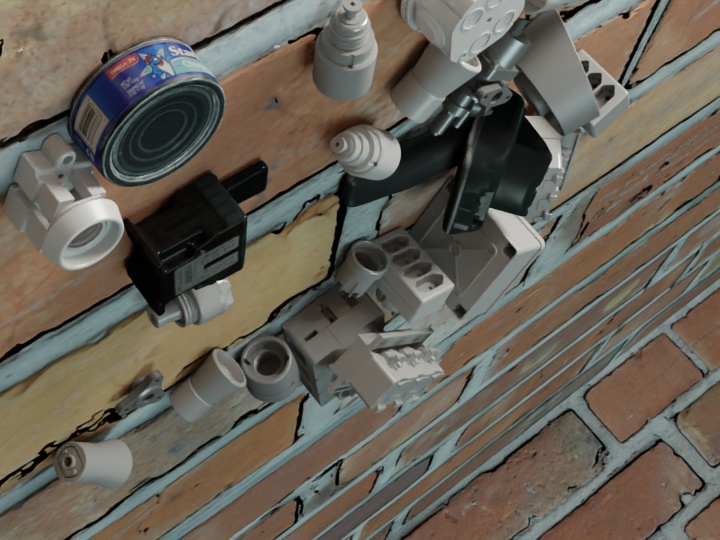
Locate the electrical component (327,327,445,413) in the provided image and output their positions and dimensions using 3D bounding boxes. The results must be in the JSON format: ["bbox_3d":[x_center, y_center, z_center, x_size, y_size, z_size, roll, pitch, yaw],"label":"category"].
[{"bbox_3d":[0.031,0.098,1.069,0.078,0.063,0.121,-48,160,19],"label":"electrical component"}]

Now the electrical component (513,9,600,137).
[{"bbox_3d":[0.164,-0.163,0.897,0.064,0.099,0.099,-37,162,7],"label":"electrical component"}]

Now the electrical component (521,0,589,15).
[{"bbox_3d":[0.162,-0.221,0.799,0.077,0.079,0.044,-27,112,-35],"label":"electrical component"}]

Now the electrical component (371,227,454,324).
[{"bbox_3d":[0.039,0.016,1.067,0.047,0.083,0.075,-26,156,-36],"label":"electrical component"}]

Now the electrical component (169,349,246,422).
[{"bbox_3d":[-0.143,0.109,0.991,0.065,0.044,0.044,-40,162,11],"label":"electrical component"}]

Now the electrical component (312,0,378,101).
[{"bbox_3d":[-0.009,-0.143,0.688,0.040,0.040,0.078,-33,159,-22],"label":"electrical component"}]

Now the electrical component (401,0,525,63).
[{"bbox_3d":[0.072,-0.186,0.732,0.080,0.051,0.080,-36,161,-15],"label":"electrical component"}]

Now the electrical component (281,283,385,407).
[{"bbox_3d":[-0.023,0.080,1.126,0.089,0.061,0.150,-36,161,-13],"label":"electrical component"}]

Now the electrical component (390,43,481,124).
[{"bbox_3d":[0.054,-0.143,0.810,0.065,0.044,0.044,-45,162,28],"label":"electrical component"}]

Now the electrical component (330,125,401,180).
[{"bbox_3d":[0.001,-0.091,0.821,0.040,0.040,0.078,-47,160,18],"label":"electrical component"}]

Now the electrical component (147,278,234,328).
[{"bbox_3d":[-0.131,0.023,0.817,0.062,0.043,0.043,-29,158,-29],"label":"electrical component"}]

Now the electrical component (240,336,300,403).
[{"bbox_3d":[-0.088,0.095,1.046,0.055,0.055,0.047,-36,157,-13],"label":"electrical component"}]

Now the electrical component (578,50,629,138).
[{"bbox_3d":[0.223,-0.165,1.049,0.047,0.065,0.077,-42,161,4],"label":"electrical component"}]

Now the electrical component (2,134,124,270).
[{"bbox_3d":[-0.166,-0.033,0.604,0.048,0.055,0.066,-20,152,-47],"label":"electrical component"}]

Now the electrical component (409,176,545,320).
[{"bbox_3d":[0.111,-0.025,1.081,0.056,0.108,0.108,-14,148,-48],"label":"electrical component"}]

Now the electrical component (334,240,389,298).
[{"bbox_3d":[0.000,0.000,1.027,0.040,0.040,0.046,-23,160,-42],"label":"electrical component"}]

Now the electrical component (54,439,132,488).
[{"bbox_3d":[-0.237,0.169,0.944,0.044,0.044,0.065,-44,156,9],"label":"electrical component"}]

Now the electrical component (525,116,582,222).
[{"bbox_3d":[0.175,-0.099,1.087,0.079,0.063,0.121,2,157,2],"label":"electrical component"}]
